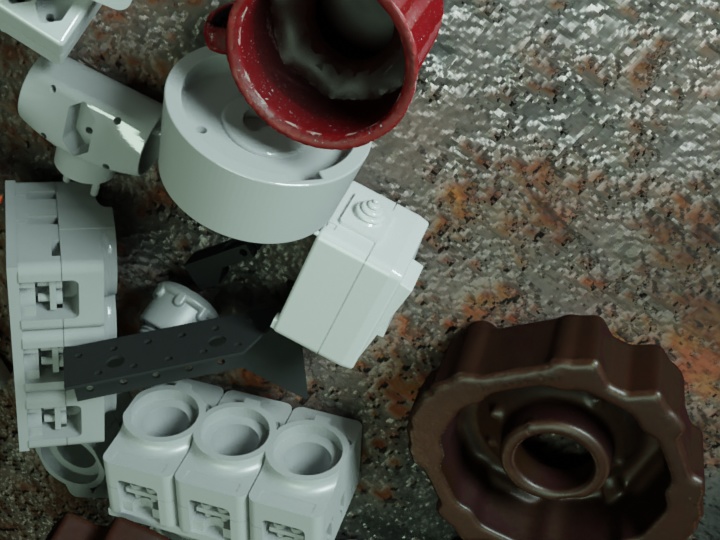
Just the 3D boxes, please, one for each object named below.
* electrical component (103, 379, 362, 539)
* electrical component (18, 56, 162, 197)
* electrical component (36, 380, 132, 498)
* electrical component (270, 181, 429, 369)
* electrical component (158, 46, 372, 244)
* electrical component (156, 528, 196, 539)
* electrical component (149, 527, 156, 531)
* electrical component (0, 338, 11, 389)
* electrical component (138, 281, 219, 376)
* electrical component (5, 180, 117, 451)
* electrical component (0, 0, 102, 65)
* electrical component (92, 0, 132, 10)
[{"bbox_3d":[-0.082,0.129,0.716,0.150,0.089,0.061,12,127,13],"label":"electrical component"},{"bbox_3d":[-0.157,-0.077,0.630,0.077,0.043,0.079,26,128,1],"label":"electrical component"},{"bbox_3d":[-0.194,0.118,0.772,0.050,0.055,0.089,-3,122,23],"label":"electrical component"},{"bbox_3d":[0.000,0.000,0.613,0.061,0.061,0.096,28,129,1],"label":"electrical component"},{"bbox_3d":[-0.054,-0.062,0.564,0.108,0.108,0.060,26,135,2],"label":"electrical component"},{"bbox_3d":[-0.118,0.169,0.779,0.066,0.055,0.048,-33,108,35],"label":"electrical component"},{"bbox_3d":[-0.150,0.257,0.858,0.100,0.048,0.099,34,128,-4],"label":"electrical component"},{"bbox_3d":[-0.286,0.058,0.774,0.079,0.043,0.077,-33,107,35],"label":"electrical component"},{"bbox_3d":[-0.122,0.042,0.683,0.048,0.062,0.048,30,165,9],"label":"electrical component"},{"bbox_3d":[-0.188,0.029,0.680,0.062,0.089,0.150,-3,129,-17],"label":"electrical component"},{"bbox_3d":[-0.187,-0.151,0.584,0.083,0.047,0.076,32,165,-11],"label":"electrical component"},{"bbox_3d":[-0.121,-0.203,0.495,0.089,0.061,0.150,18,133,-27],"label":"electrical component"}]
